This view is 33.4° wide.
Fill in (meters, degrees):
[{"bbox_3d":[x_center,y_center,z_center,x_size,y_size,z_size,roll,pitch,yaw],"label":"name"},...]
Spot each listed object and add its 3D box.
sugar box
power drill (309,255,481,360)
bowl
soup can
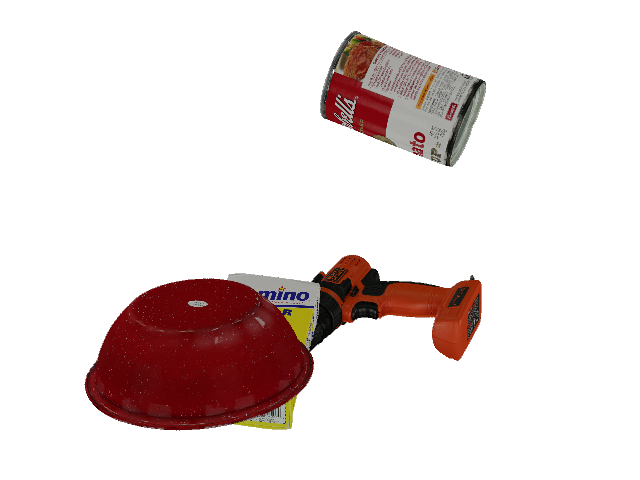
[{"bbox_3d":[-0.058,0.095,0.972,0.093,0.048,0.176,7,34,5],"label":"sugar box"},{"bbox_3d":[0.069,0.078,1.148,0.188,0.057,0.184,9,29,22],"label":"power drill"},{"bbox_3d":[-0.086,0.069,0.747,0.162,0.055,0.162,-2,20,1],"label":"bowl"},{"bbox_3d":[0.060,-0.102,0.771,0.102,0.068,0.068,23,5,13],"label":"soup can"}]
